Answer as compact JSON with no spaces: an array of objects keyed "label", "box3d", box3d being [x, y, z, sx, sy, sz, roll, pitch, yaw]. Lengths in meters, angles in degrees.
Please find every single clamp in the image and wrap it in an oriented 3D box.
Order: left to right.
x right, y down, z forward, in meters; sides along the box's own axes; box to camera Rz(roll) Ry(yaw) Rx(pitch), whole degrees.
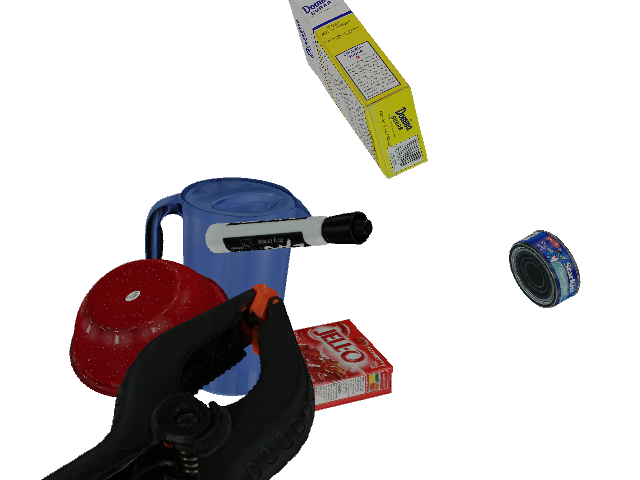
[{"label":"clamp","box3d":[-0.043,0.086,0.403,0.120,0.039,0.171,24,49,17]}]

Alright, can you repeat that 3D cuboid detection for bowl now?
[{"label":"bowl","box3d":[-0.168,0.068,1.003,0.162,0.055,0.162,-9,42,8]}]

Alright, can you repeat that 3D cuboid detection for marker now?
[{"label":"marker","box3d":[-0.020,-0.004,0.639,0.121,0.020,0.020,-4,-2,39]}]

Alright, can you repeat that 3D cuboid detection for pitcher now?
[{"label":"pitcher","box3d":[-0.112,0.054,1.254,0.149,0.243,0.144,21,26,34]}]

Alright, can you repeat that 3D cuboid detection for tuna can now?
[{"label":"tuna can","box3d":[0.254,0.033,1.218,0.033,0.086,0.086,-27,10,-20]}]

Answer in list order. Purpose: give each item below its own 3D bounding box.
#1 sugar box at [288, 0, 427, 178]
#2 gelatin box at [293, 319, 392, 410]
[{"label":"sugar box","box3d":[0.031,-0.144,0.924,0.048,0.176,0.093,-24,-40,-3]},{"label":"gelatin box","box3d":[0.009,0.101,0.888,0.073,0.030,0.089,-10,27,-20]}]
